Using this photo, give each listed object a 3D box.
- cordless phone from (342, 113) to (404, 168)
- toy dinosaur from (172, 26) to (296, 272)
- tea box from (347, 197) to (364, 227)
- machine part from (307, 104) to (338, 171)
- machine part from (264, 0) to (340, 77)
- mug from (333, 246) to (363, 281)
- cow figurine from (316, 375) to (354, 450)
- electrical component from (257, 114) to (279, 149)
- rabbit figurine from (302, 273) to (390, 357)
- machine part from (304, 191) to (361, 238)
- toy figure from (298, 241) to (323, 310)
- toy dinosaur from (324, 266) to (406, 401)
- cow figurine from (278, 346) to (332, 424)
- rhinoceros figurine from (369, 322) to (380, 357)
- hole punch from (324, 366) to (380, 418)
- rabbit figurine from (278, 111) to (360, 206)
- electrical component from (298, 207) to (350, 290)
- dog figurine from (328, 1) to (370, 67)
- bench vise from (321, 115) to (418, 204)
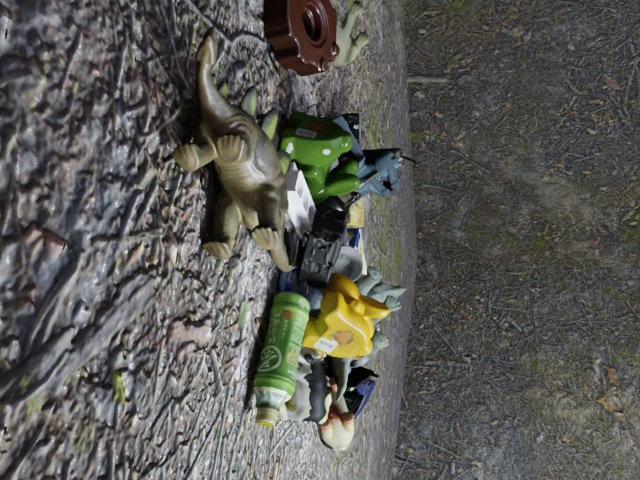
[{"bbox_3d":[0.112,-0.237,1.310,0.088,0.184,0.146,0,92,-70],"label":"cordless phone"},{"bbox_3d":[-0.091,-0.072,0.744,0.470,0.105,0.199,82,14,-46],"label":"toy dinosaur"},{"bbox_3d":[0.065,-0.083,1.370,0.169,0.068,0.098,10,82,-75],"label":"tea box"},{"bbox_3d":[0.000,-0.161,1.109,0.079,0.079,0.242,-67,153,-53],"label":"machine part"},{"bbox_3d":[-0.028,-0.380,0.946,0.179,0.056,0.179,-2,92,-57],"label":"machine part"},{"bbox_3d":[0.026,0.067,1.199,0.107,0.109,0.080,-30,-103,62],"label":"mug"},{"bbox_3d":[0.019,0.354,1.126,0.195,0.085,0.127,-120,-159,-59],"label":"cow figurine"},{"bbox_3d":[-0.087,-0.161,0.895,0.094,0.021,0.063,63,31,-59],"label":"electrical component"},{"bbox_3d":[0.050,0.129,1.021,0.173,0.162,0.121,-97,-150,-55],"label":"rabbit figurine"},{"bbox_3d":[0.009,-0.065,1.076,0.139,0.084,0.039,-45,169,1],"label":"machine part"},{"bbox_3d":[-0.016,0.066,1.111,0.064,0.058,0.154,9,78,-80],"label":"toy figure"},{"bbox_3d":[0.066,0.197,1.181,0.405,0.131,0.192,-51,-177,-41],"label":"toy dinosaur"},{"bbox_3d":[-0.021,0.262,1.028,0.068,0.098,0.167,23,73,-72],"label":"cow figurine"},{"bbox_3d":[0.089,0.263,1.374,0.073,0.112,0.190,1,126,-54],"label":"rhinoceros figurine"},{"bbox_3d":[0.063,0.354,1.284,0.116,0.142,0.092,-22,112,-51],"label":"hole punch"},{"bbox_3d":[-0.003,-0.138,1.011,0.121,0.159,0.170,-85,-178,-50],"label":"rabbit figurine"},{"bbox_3d":[0.006,0.022,0.991,0.115,0.058,0.134,-61,168,-54],"label":"electrical component"},{"bbox_3d":[0.013,-0.397,1.137,0.190,0.121,0.172,-63,150,-29],"label":"dog figurine"},{"bbox_3d":[0.077,-0.186,1.219,0.240,0.224,0.129,58,5,-17],"label":"bench vise"}]
